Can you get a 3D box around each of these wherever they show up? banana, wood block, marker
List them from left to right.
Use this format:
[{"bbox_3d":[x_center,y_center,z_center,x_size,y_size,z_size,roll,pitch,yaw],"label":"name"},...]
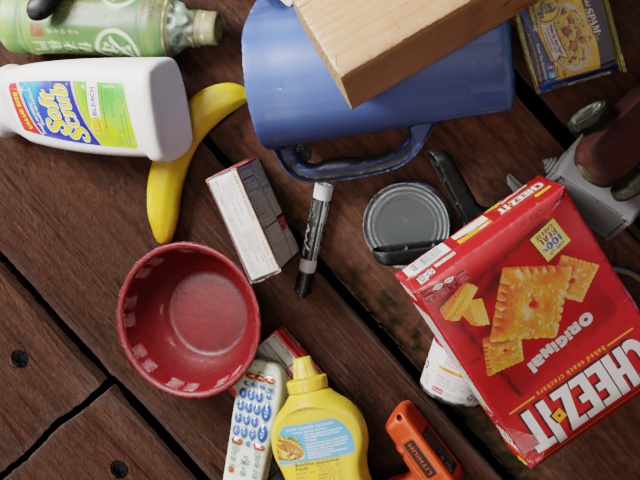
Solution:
[{"bbox_3d":[-0.132,-0.089,1.086,0.069,0.037,0.198,38,106,5],"label":"banana"},{"bbox_3d":[-0.007,0.001,1.086,0.020,0.020,0.121,14,104,9],"label":"marker"},{"bbox_3d":[0.089,-0.207,0.882,0.206,0.090,0.091,-30,78,2],"label":"wood block"}]

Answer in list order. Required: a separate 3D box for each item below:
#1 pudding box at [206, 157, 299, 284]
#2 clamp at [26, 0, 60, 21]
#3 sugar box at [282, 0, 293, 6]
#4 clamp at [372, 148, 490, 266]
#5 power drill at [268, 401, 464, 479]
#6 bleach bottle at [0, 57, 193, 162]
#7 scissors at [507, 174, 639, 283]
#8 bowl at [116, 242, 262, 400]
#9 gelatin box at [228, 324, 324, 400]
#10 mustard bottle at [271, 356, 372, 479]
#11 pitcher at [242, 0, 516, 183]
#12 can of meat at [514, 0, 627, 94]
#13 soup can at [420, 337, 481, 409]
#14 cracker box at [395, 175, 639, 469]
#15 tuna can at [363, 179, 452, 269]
[{"bbox_3d":[-0.065,-0.022,1.057,0.039,0.090,0.113,-24,95,15],"label":"pudding box"},{"bbox_3d":[-0.226,-0.314,1.039,0.210,0.036,0.164,-24,71,5],"label":"clamp"},{"bbox_3d":[-0.011,-0.316,1.012,0.093,0.048,0.176,39,110,3],"label":"sugar box"},{"bbox_3d":[0.145,-0.012,1.012,0.171,0.039,0.120,17,107,-19],"label":"clamp"},{"bbox_3d":[0.039,0.249,1.106,0.188,0.057,0.184,-39,88,18],"label":"power drill"},{"bbox_3d":[-0.254,-0.130,1.076,0.251,0.068,0.102,2,112,27],"label":"bleach bottle"},{"bbox_3d":[0.232,0.030,1.019,0.201,0.016,0.096,33,106,-8],"label":"scissors"},{"bbox_3d":[-0.126,0.080,1.102,0.162,0.055,0.162,2,96,19],"label":"bowl"},{"bbox_3d":[-0.049,0.143,1.117,0.089,0.030,0.073,-41,89,17],"label":"gelatin box"},{"bbox_3d":[0.003,0.210,1.053,0.096,0.058,0.191,-13,88,18],"label":"mustard bottle"},{"bbox_3d":[0.057,-0.151,0.992,0.243,0.149,0.145,-5,65,10],"label":"pitcher"},{"bbox_3d":[0.227,-0.191,0.977,0.084,0.057,0.102,-15,97,16],"label":"can of meat"},{"bbox_3d":[0.144,0.106,1.048,0.068,0.068,0.102,18,105,8],"label":"soup can"},{"bbox_3d":[0.196,0.075,0.972,0.164,0.072,0.213,-34,105,-1],"label":"cracker box"},{"bbox_3d":[0.087,-0.016,1.054,0.086,0.033,0.086,2,101,12],"label":"tuna can"}]
